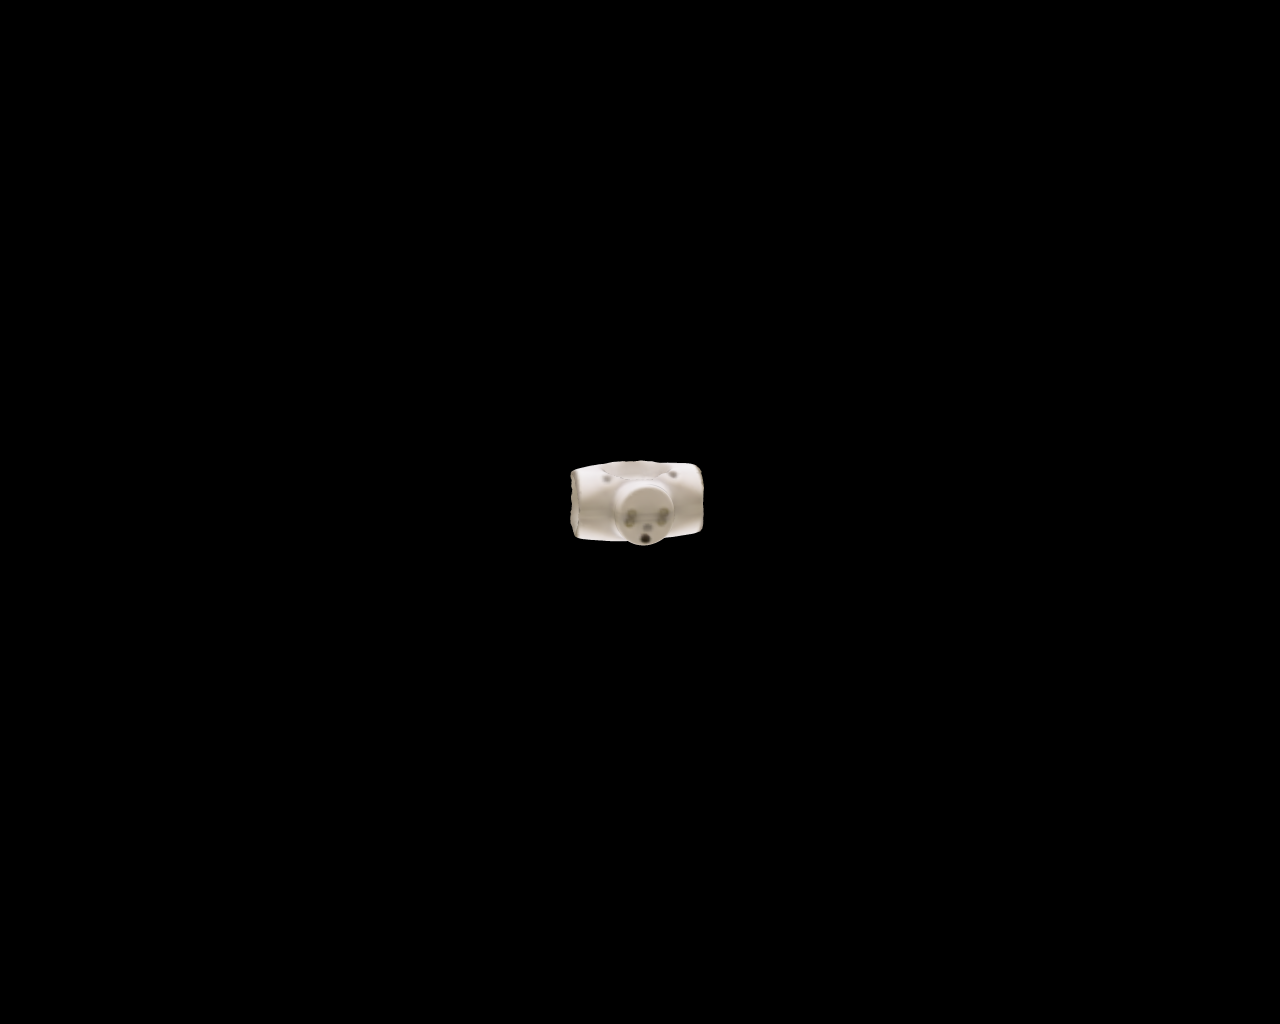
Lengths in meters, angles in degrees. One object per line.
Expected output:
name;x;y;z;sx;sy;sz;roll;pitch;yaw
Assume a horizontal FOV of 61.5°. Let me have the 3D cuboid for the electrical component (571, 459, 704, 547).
electrical component;0.001;-0.003;0.650;0.077;0.044;0.079;-3;16;-9
